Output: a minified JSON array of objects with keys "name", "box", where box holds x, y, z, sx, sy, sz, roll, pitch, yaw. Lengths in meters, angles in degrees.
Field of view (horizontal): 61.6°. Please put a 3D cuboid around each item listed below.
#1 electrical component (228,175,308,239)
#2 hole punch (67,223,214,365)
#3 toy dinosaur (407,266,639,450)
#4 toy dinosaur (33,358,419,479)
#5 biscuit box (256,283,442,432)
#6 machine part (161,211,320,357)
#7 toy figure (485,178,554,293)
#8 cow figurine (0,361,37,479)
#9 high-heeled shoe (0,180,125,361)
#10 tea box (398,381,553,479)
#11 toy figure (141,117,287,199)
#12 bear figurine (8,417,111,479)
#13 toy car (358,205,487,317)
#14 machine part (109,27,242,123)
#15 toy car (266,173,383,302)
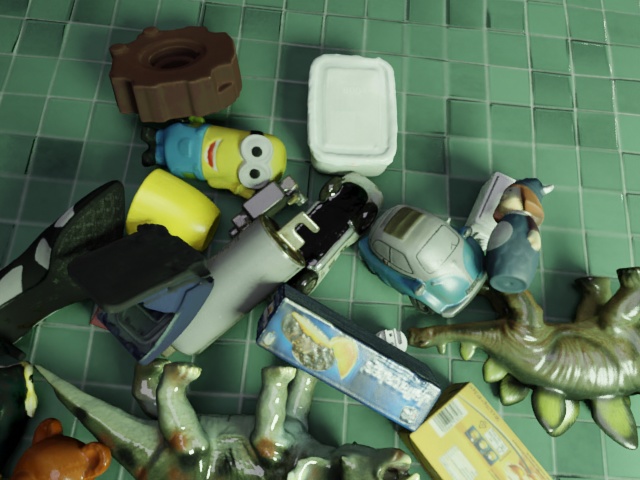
[{"name":"electrical component","box":[-0.066,-0.035,0.671,0.102,0.078,0.045,-38,83,-15]},{"name":"hole punch","box":[-0.181,0.053,0.565,0.116,0.092,0.142,-31,39,-32]},{"name":"toy dinosaur","box":[0.339,0.134,0.632,0.472,0.105,0.198,-1,79,6]},{"name":"toy dinosaur","box":[-0.106,0.224,0.569,0.405,0.131,0.192,0,76,5]},{"name":"biscuit box","box":[0.031,0.125,0.577,0.202,0.063,0.059,31,96,-9]},{"name":"machine part","box":[-0.104,0.052,0.610,0.243,0.079,0.079,-40,77,11]},{"name":"toy figure","box":[0.225,-0.015,0.609,0.064,0.057,0.154,-4,52,36]},{"name":"cow figurine","box":[-0.361,0.216,0.578,0.098,0.068,0.167,1,72,-10]},{"name":"high-heeled shoe","box":[-0.325,0.029,0.622,0.145,0.086,0.248,18,72,35]},{"name":"tea box","box":[0.180,0.254,0.596,0.098,0.068,0.170,-34,78,-13]},{"name":"toy figure","box":[-0.133,-0.113,0.691,0.180,0.082,0.089,8,37,7]},{"name":"bear figurine","box":[-0.290,0.283,0.513,0.120,0.132,0.195,17,90,25]},{"name":"toy car","box":[0.115,0.007,0.636,0.109,0.102,0.162,-45,53,-14]},{"name":"machine part","box":[-0.187,-0.221,0.701,0.179,0.056,0.179,-1,46,1]},{"name":"toy car","box":[-0.001,-0.002,0.675,0.074,0.056,0.202,39,77,15]}]
